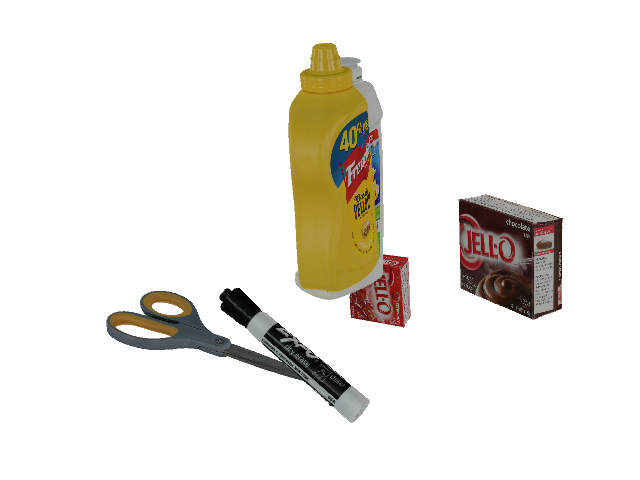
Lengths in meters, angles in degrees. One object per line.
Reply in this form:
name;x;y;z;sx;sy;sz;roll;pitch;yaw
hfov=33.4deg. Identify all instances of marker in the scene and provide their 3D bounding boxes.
marker;-0.019;0.072;0.693;0.121;0.020;0.020;39;12;15

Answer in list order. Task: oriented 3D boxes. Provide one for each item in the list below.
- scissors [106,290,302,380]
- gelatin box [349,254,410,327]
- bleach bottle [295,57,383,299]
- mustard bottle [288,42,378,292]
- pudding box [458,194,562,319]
scissors;-0.098;0.087;0.998;0.202;0.016;0.096;10;29;3
gelatin box;0.073;0.060;1.334;0.073;0.089;0.030;8;31;24
bleach bottle;0.022;-0.069;1.145;0.102;0.251;0.068;-21;31;-38
mustard bottle;0.010;-0.062;0.857;0.058;0.192;0.096;6;24;26
pudding box;0.173;0.012;0.978;0.039;0.090;0.114;-14;19;-28
